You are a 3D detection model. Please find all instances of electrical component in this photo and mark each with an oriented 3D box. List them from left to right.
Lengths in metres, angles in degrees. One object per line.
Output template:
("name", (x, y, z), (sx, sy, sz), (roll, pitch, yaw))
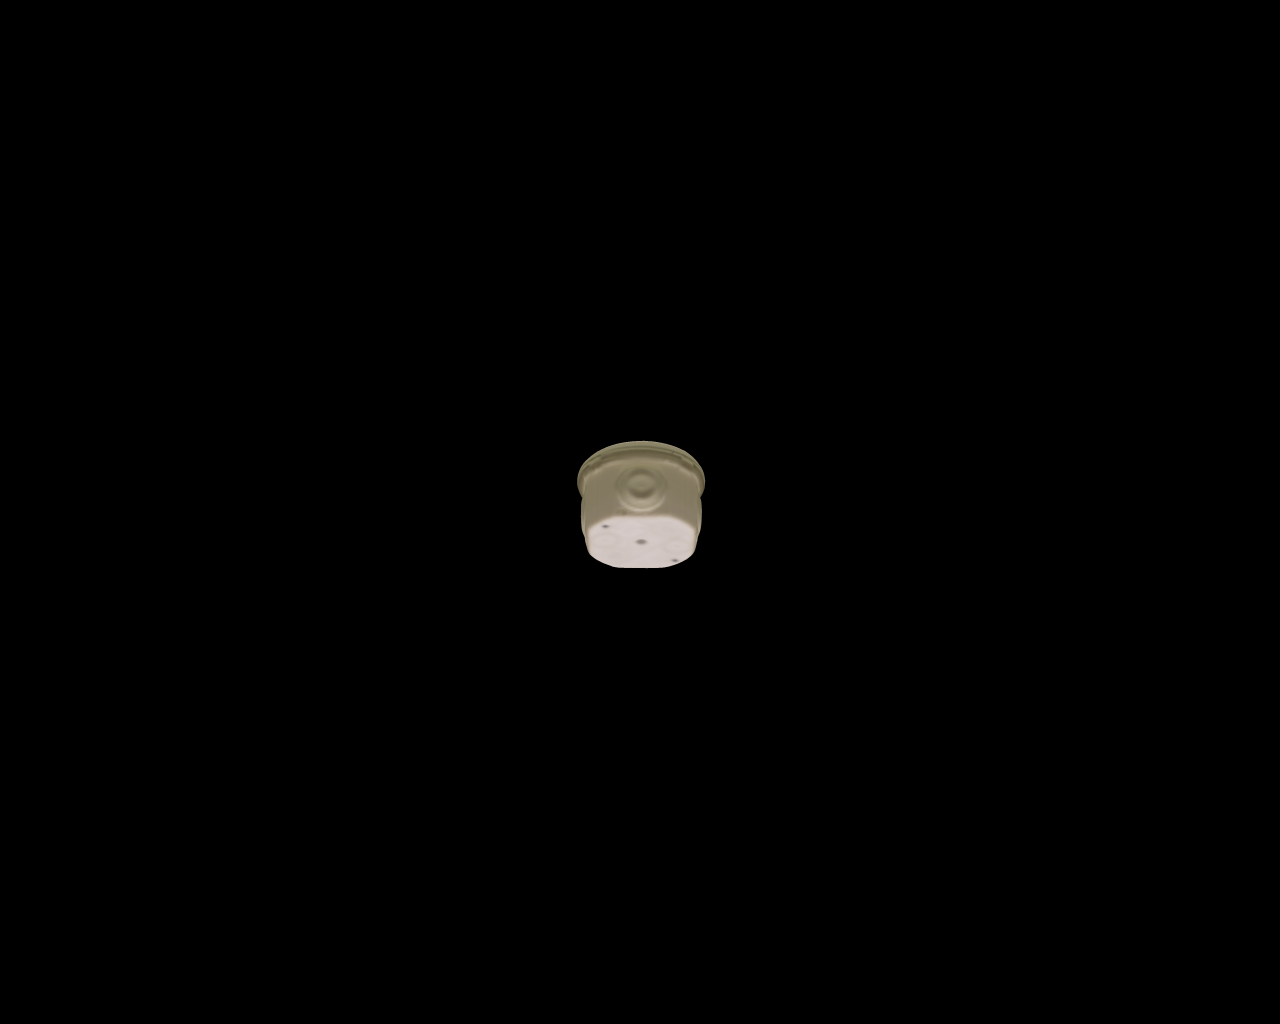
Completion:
("electrical component", (0.001, -0.003, 0.650), (0.080, 0.051, 0.080), (0, -32, 0))
